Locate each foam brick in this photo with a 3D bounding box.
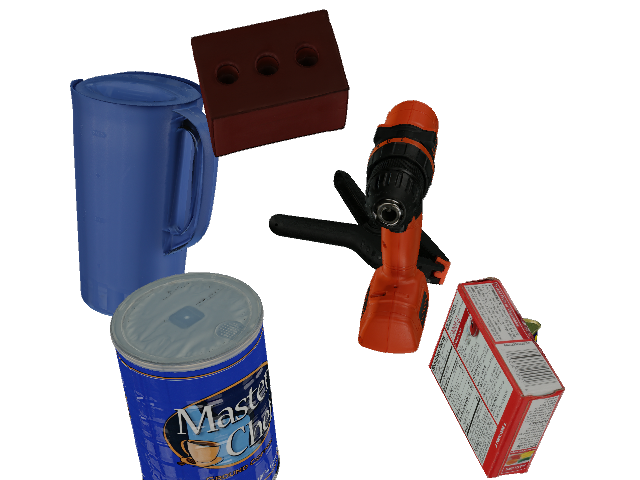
[{"bbox_3d":[-0.028,-0.086,0.591,0.078,0.053,0.051,-14,-17,-5],"label":"foam brick"}]

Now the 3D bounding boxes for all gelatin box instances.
[{"bbox_3d":[0.099,0.077,0.609,0.030,0.073,0.089,-6,43,-19],"label":"gelatin box"}]

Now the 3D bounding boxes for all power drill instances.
[{"bbox_3d":[0.065,-0.003,0.880,0.057,0.188,0.184,8,30,9],"label":"power drill"}]

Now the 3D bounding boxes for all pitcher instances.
[{"bbox_3d":[-0.183,-0.044,1.096,0.145,0.243,0.149,2,22,-9],"label":"pitcher"}]

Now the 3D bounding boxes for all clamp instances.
[{"bbox_3d":[0.053,-0.005,1.265,0.210,0.036,0.164,33,40,24],"label":"clamp"}]

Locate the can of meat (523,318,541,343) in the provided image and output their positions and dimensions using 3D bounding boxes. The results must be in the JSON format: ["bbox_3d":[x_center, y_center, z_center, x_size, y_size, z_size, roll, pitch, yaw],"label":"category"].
[{"bbox_3d":[0.207,0.139,1.196,0.058,0.084,0.101,8,14,27],"label":"can of meat"}]

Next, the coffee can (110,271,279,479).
[{"bbox_3d":[-0.085,0.108,0.749,0.103,0.140,0.103,-3,33,2],"label":"coffee can"}]
